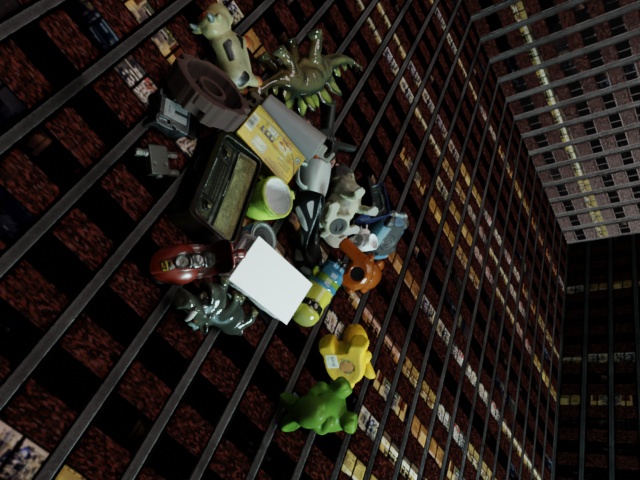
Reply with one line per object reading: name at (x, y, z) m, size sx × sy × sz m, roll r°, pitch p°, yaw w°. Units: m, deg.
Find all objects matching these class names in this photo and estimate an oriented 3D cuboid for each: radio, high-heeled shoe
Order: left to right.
radio at (-0.209, -0.106, 1.099) m, size 0.131 × 0.073 × 0.229 m, roll 42°, pitch 49°, yaw -39°
high-heeled shoe at (-0.003, -0.004, 1.280) m, size 0.248 × 0.145 × 0.086 m, roll 60°, pitch 41°, yaw -19°

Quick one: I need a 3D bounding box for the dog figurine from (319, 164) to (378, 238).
dog figurine at (0.041, -0.104, 1.414) m, size 0.121 × 0.172 × 0.191 m, roll 63°, pitch -5°, yaw -37°

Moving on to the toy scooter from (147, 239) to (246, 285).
toy scooter at (-0.217, 0.038, 0.997) m, size 0.184 × 0.135 × 0.075 m, roll -7°, pitch 87°, yaw -52°

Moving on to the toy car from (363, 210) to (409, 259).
toy car at (0.175, -0.029, 1.548) m, size 0.109 × 0.161 × 0.103 m, roll 3°, pitch 34°, yaw -41°

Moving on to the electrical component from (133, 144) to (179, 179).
electrical component at (-0.311, -0.148, 1.022) m, size 0.094 × 0.021 × 0.063 m, roll -1°, pitch 81°, yaw -53°

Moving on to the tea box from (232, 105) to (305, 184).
tea box at (-0.125, -0.208, 1.220) m, size 0.169 × 0.068 × 0.098 m, roll 50°, pitch 59°, yaw -27°

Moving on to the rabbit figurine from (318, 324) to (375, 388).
rabbit figurine at (0.087, 0.282, 1.348) m, size 0.173 × 0.122 × 0.162 m, roll -61°, pitch 133°, yaw -65°

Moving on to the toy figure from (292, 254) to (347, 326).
toy figure at (-0.005, 0.117, 1.256) m, size 0.180 × 0.082 × 0.089 m, roll -54°, pitch 171°, yaw -10°

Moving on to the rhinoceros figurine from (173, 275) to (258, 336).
rhinoceros figurine at (-0.202, 0.129, 1.027) m, size 0.112 × 0.073 × 0.190 m, roll -46°, pitch 145°, yaw 1°

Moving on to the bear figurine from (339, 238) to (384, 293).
bear figurine at (0.100, 0.075, 1.437) m, size 0.132 × 0.120 × 0.196 m, roll 35°, pitch 7°, yaw 11°

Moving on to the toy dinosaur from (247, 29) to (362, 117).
toy dinosaur at (-0.025, -0.441, 1.418) m, size 0.471 × 0.105 × 0.198 m, roll -41°, pitch 120°, yaw -40°

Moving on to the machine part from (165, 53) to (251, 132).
machine part at (-0.226, -0.295, 1.085) m, size 0.179 × 0.056 × 0.179 m, roll 36°, pitch 27°, yaw -22°

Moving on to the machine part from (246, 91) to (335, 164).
machine part at (-0.072, -0.261, 1.266) m, size 0.243 × 0.079 × 0.079 m, roll 37°, pitch 48°, yaw -8°

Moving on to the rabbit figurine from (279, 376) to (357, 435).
rabbit figurine at (-0.013, 0.357, 1.157) m, size 0.170 × 0.159 × 0.121 m, roll 35°, pitch 50°, yaw -66°

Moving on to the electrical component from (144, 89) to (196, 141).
electrical component at (-0.284, -0.236, 1.062) m, size 0.119 × 0.048 × 0.075 m, roll 26°, pitch 61°, yaw -45°

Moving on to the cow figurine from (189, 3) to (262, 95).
cow figurine at (-0.211, -0.422, 1.185) m, size 0.127 × 0.086 × 0.194 m, roll -23°, pitch 100°, yaw -59°

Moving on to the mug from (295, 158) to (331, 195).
mug at (-0.022, -0.148, 1.352) m, size 0.109 × 0.081 × 0.107 m, roll 11°, pitch 80°, yaw -56°

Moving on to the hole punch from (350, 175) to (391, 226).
hole punch at (0.128, -0.104, 1.491) m, size 0.092 × 0.116 × 0.142 m, roll 12°, pitch 59°, yaw -43°
